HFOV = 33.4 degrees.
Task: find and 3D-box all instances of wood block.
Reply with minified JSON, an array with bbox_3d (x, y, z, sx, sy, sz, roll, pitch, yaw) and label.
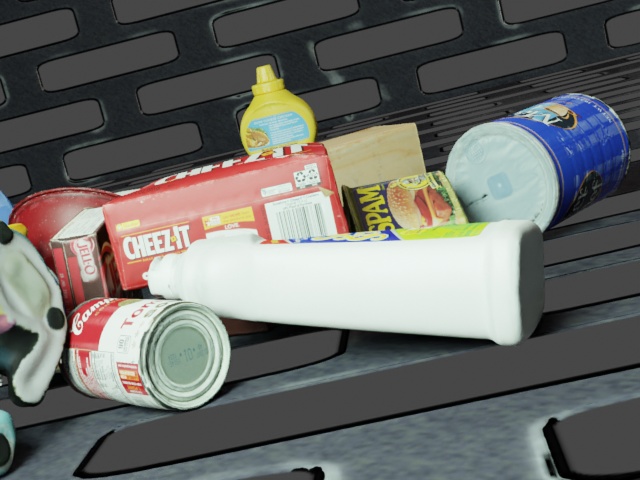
[{"bbox_3d":[0.012,-0.066,1.226,0.205,0.090,0.091,-19,10,-28],"label":"wood block"}]

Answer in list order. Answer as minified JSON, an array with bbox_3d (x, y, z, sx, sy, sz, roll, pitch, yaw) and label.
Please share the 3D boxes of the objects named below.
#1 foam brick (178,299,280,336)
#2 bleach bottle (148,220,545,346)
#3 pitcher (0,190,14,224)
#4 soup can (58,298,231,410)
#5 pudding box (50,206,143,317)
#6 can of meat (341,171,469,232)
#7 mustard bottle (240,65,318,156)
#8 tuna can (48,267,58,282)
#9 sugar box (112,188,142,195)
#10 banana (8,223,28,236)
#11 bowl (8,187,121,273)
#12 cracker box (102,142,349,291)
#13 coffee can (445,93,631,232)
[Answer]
[{"bbox_3d":[-0.065,0.042,0.823,0.078,0.053,0.051,-9,11,32],"label":"foam brick"},{"bbox_3d":[0.006,0.024,0.660,0.251,0.068,0.102,-1,7,21],"label":"bleach bottle"},{"bbox_3d":[-0.426,0.037,1.103,0.242,0.149,0.145,-27,4,-30],"label":"pitcher"},{"bbox_3d":[-0.113,0.071,0.678,0.068,0.068,0.102,-22,13,-40],"label":"soup can"},{"bbox_3d":[-0.164,0.027,0.798,0.039,0.090,0.113,-7,14,0],"label":"pudding box"},{"bbox_3d":[0.067,-0.007,0.831,0.084,0.057,0.102,-11,35,-2],"label":"can of meat"},{"bbox_3d":[-0.048,-0.123,1.334,0.096,0.191,0.058,-12,10,11],"label":"mustard bottle"},{"bbox_3d":[-0.261,0.059,0.913,0.086,0.086,0.033,-11,11,19],"label":"tuna can"},{"bbox_3d":[-0.156,-0.015,1.152,0.177,0.093,0.048,-6,-2,40],"label":"sugar box"},{"bbox_3d":[-0.304,0.015,0.901,0.069,0.037,0.197,-35,-1,4],"label":"banana"},{"bbox_3d":[-0.239,0.014,1.085,0.162,0.162,0.055,-11,54,17],"label":"bowl"},{"bbox_3d":[-0.066,-0.026,0.833,0.164,0.072,0.213,-13,8,1],"label":"cracker box"},{"bbox_3d":[0.187,-0.063,0.908,0.103,0.103,0.140,-5,12,42],"label":"coffee can"}]
